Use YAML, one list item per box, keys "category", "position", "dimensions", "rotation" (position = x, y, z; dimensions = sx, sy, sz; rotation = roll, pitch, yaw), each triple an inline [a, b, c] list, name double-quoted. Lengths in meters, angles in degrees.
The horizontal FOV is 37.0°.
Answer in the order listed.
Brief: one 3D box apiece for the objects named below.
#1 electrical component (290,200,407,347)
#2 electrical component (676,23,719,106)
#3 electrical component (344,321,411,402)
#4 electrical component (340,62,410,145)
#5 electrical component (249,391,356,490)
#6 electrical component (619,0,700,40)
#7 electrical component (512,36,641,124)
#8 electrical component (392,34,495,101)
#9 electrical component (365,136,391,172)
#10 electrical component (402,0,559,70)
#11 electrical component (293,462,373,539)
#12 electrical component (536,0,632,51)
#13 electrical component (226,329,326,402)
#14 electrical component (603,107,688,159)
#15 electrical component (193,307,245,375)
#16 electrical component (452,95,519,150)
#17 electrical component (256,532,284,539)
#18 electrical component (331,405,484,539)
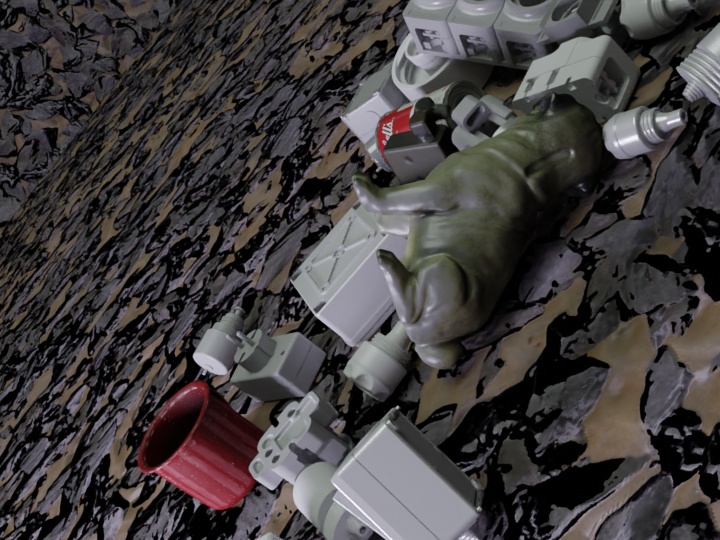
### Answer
- category: "electrical component"
  position: [0.000, 0.000, 0.974]
  dimensions: [0.108, 0.056, 0.108]
  rotation: [-49, 24, 3]
- category: "electrical component"
  position: [0.263, -0.152, 0.765]
  dimensions: [0.081, 0.043, 0.043]
  rotation: [-46, 25, 9]
- category: "electrical component"
  position: [0.020, 0.070, 0.858]
  dimensions: [0.062, 0.043, 0.043]
  rotation: [-53, 25, -10]
- category: "electrical component"
  position: [0.032, -0.183, 1.183]
  dimensions: [0.062, 0.061, 0.096]
  rotation: [-29, 24, 38]
- category: "electrical component"
  position: [-0.039, 0.142, 0.837]
  dimensions: [0.078, 0.057, 0.058]
  rotation: [-51, 25, -2]
- category: "electrical component"
  position: [0.247, -0.214, 0.879]
  dimensions: [0.062, 0.043, 0.043]
  rotation: [-6, 49, 55]
- category: "electrical component"
  position: [0.181, -0.155, 0.896]
  dimensions: [0.089, 0.050, 0.055]
  rotation: [-10, 46, 55]
- category: "electrical component"
  position: [0.081, -0.220, 1.118]
  dimensions: [0.108, 0.060, 0.108]
  rotation: [-29, 43, 32]
- category: "electrical component"
  position: [0.040, -0.137, 1.120]
  dimensions: [0.078, 0.040, 0.040]
  rotation: [-42, 26, 15]
- category: "electrical component"
  position: [0.128, -0.251, 1.031]
  dimensions: [0.150, 0.061, 0.089]
  rotation: [16, 65, 32]
- category: "electrical component"
  position: [-0.014, 0.171, 0.771]
  dimensions: [0.043, 0.043, 0.081]
  rotation: [-53, 25, -7]
- category: "electrical component"
  position: [0.197, -0.210, 0.932]
  dimensions: [0.081, 0.064, 0.042]
  rotation: [-6, 49, 56]
- category: "electrical component"
  position: [-0.089, 0.080, 0.988]
  dimensions: [0.083, 0.076, 0.047]
  rotation: [-15, 42, 51]
- category: "electrical component"
  position: [0.212, -0.105, 0.793]
  dimensions: [0.061, 0.035, 0.035]
  rotation: [-16, 41, 47]
- category: "electrical component"
  position: [-0.143, 0.073, 1.129]
  dimensions: [0.040, 0.040, 0.078]
  rotation: [-14, 42, 52]
- category: "electrical component"
  position: [0.120, -0.108, 0.910]
  dimensions: [0.058, 0.078, 0.057]
  rotation: [-49, 42, 2]
- category: "electrical component"
  position: [-0.041, 0.211, 0.731]
  dimensions: [0.077, 0.066, 0.047]
  rotation: [-36, 28, 30]
- category: "electrical component"
  position: [0.034, 0.143, 0.680]
  dimensions: [0.061, 0.096, 0.062]
  rotation: [-47, -4, 6]
